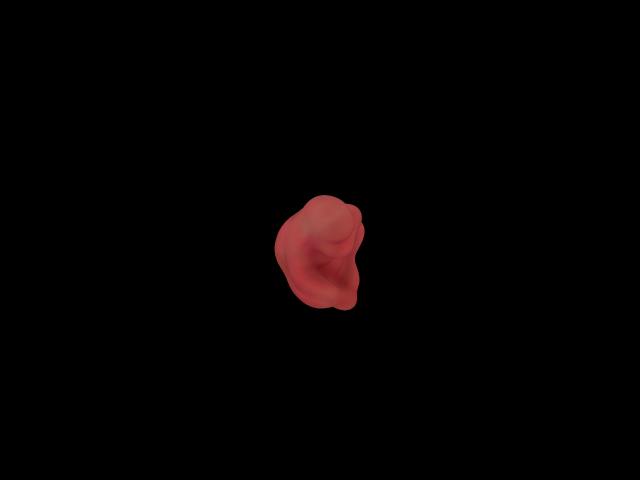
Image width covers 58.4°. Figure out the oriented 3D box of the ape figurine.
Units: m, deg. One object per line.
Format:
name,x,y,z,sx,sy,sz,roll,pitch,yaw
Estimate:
ape figurine,0.004,0.001,0.400,0.076,0.092,0.078,37,71,15
